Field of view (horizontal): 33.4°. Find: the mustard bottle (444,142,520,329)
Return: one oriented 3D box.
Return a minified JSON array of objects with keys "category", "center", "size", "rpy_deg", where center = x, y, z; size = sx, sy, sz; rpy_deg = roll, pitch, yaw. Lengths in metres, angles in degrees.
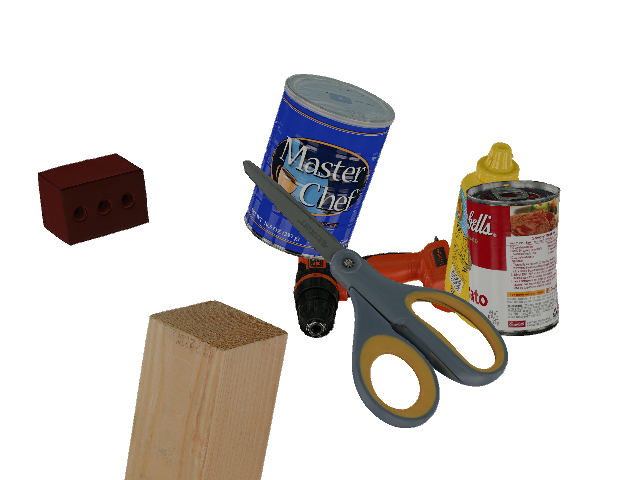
[{"category":"mustard bottle","center":[0.167,-0.011,1.068],"size":[0.058,0.192,0.096],"rpy_deg":[-5,36,-12]}]

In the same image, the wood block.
[{"category":"wood block","center":[-0.106,0.168,0.944],"size":[0.090,0.206,0.090],"rpy_deg":[21,18,32]}]

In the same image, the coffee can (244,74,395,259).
[{"category":"coffee can","center":[-0.002,-0.068,0.979],"size":[0.102,0.140,0.103],"rpy_deg":[16,24,-7]}]

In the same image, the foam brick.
[{"category":"foam brick","center":[-0.197,-0.037,0.922],"size":[0.078,0.053,0.051],"rpy_deg":[-19,32,-30]}]

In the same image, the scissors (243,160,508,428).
[{"category":"scissors","center":[0.011,0.033,0.617],"size":[0.202,0.096,0.016],"rpy_deg":[31,-28,14]}]

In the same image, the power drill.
[{"category":"power drill","center":[0.062,0.052,1.234],"size":[0.187,0.057,0.184],"rpy_deg":[-2,28,1]}]

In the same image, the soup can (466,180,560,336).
[{"category":"soup can","center":[0.143,0.012,0.791],"size":[0.068,0.102,0.068],"rpy_deg":[-4,15,1]}]
